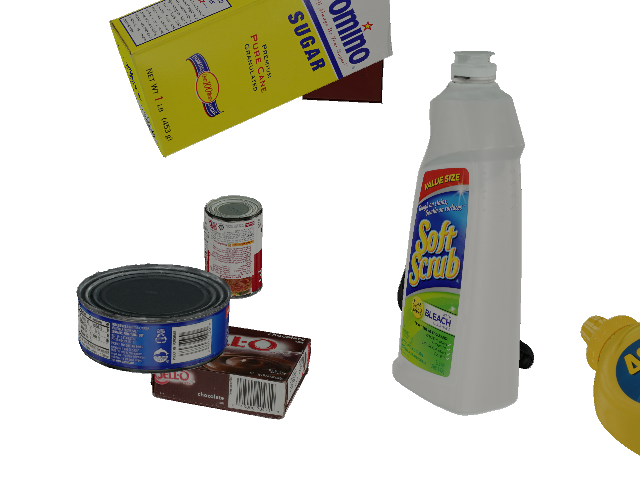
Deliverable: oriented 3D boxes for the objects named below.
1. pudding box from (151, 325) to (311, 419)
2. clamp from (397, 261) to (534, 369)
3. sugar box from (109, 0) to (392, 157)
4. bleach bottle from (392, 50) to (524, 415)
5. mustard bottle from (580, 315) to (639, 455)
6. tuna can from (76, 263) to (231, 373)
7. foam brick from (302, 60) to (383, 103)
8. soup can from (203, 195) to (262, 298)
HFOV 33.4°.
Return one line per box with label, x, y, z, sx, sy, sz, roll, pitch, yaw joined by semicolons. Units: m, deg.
pudding box;-0.072;0.104;0.882;0.113;0.039;0.090;10;20;9
clamp;0.138;0.078;1.078;0.120;0.171;0.039;1;-45;-19
sugar box;-0.039;-0.130;0.694;0.176;0.048;0.093;-24;-37;-10
bleach bottle;0.100;-0.009;0.764;0.068;0.251;0.103;-8;17;-28
mustard bottle;0.216;0.096;0.616;0.096;0.058;0.192;-19;31;-18
tuna can;-0.094;0.043;0.602;0.086;0.034;0.086;3;18;-1
foam brick;0.021;-0.160;1.022;0.078;0.051;0.053;3;14;1
soup can;-0.101;0.007;1.232;0.068;0.102;0.068;2;26;-1
